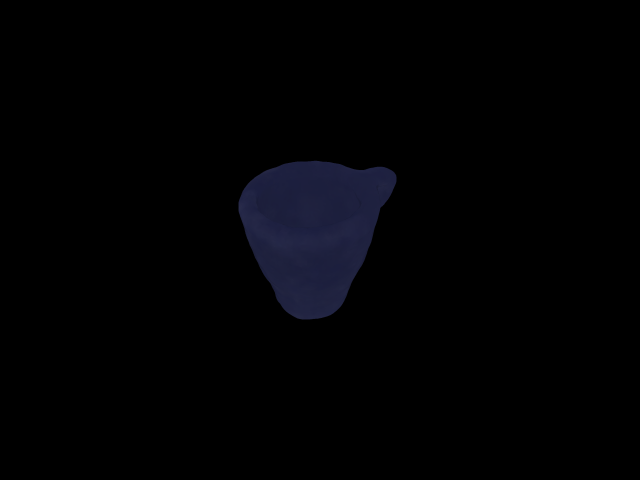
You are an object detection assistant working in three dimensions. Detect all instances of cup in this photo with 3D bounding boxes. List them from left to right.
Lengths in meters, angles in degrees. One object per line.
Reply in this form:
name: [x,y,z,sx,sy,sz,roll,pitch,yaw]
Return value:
cup: [0.004,0.001,0.400,0.118,0.095,0.091,-25,45,-28]
